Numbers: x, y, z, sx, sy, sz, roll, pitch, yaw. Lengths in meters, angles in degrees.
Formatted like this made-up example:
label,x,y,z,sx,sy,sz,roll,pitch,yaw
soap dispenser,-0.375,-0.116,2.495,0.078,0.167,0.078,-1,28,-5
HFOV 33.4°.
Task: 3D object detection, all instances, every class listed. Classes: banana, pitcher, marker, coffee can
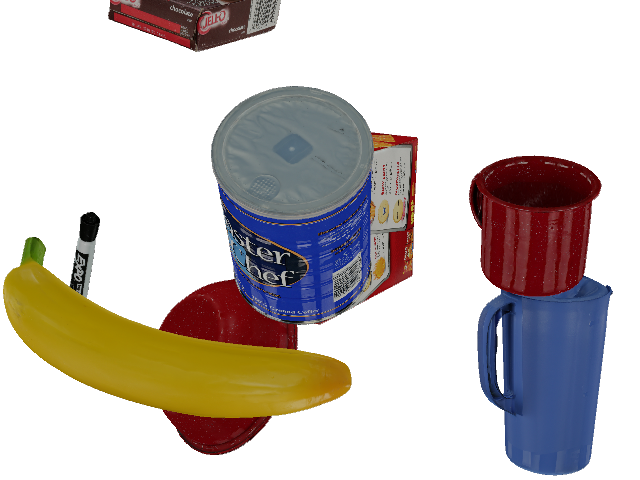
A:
label,x,y,z,sx,sy,sz,roll,pitch,yaw
banana,-0.085,0.049,0.524,0.198,0.069,0.037,22,-37,17
pitcher,0.280,0.166,1.337,0.149,0.243,0.144,5,15,19
marker,-0.233,0.022,1.050,0.020,0.121,0.020,12,36,-9
coffee can,-0.015,-0.021,0.727,0.103,0.103,0.140,0,-33,2

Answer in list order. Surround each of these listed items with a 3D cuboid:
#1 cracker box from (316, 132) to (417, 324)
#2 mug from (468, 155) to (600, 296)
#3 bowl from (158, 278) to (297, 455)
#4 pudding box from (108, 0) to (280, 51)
label,x,y,z,sx,sy,sz,roll,pitch,yaw
cracker box,0.027,-0.021,1.133,0.072,0.164,0.213,10,16,29
mug,0.159,-0.014,0.836,0.093,0.081,0.117,-23,35,-31
bowl,-0.095,0.097,0.906,0.055,0.162,0.162,27,-18,-40
pudding box,-0.098,-0.187,0.845,0.090,0.039,0.113,24,29,24
